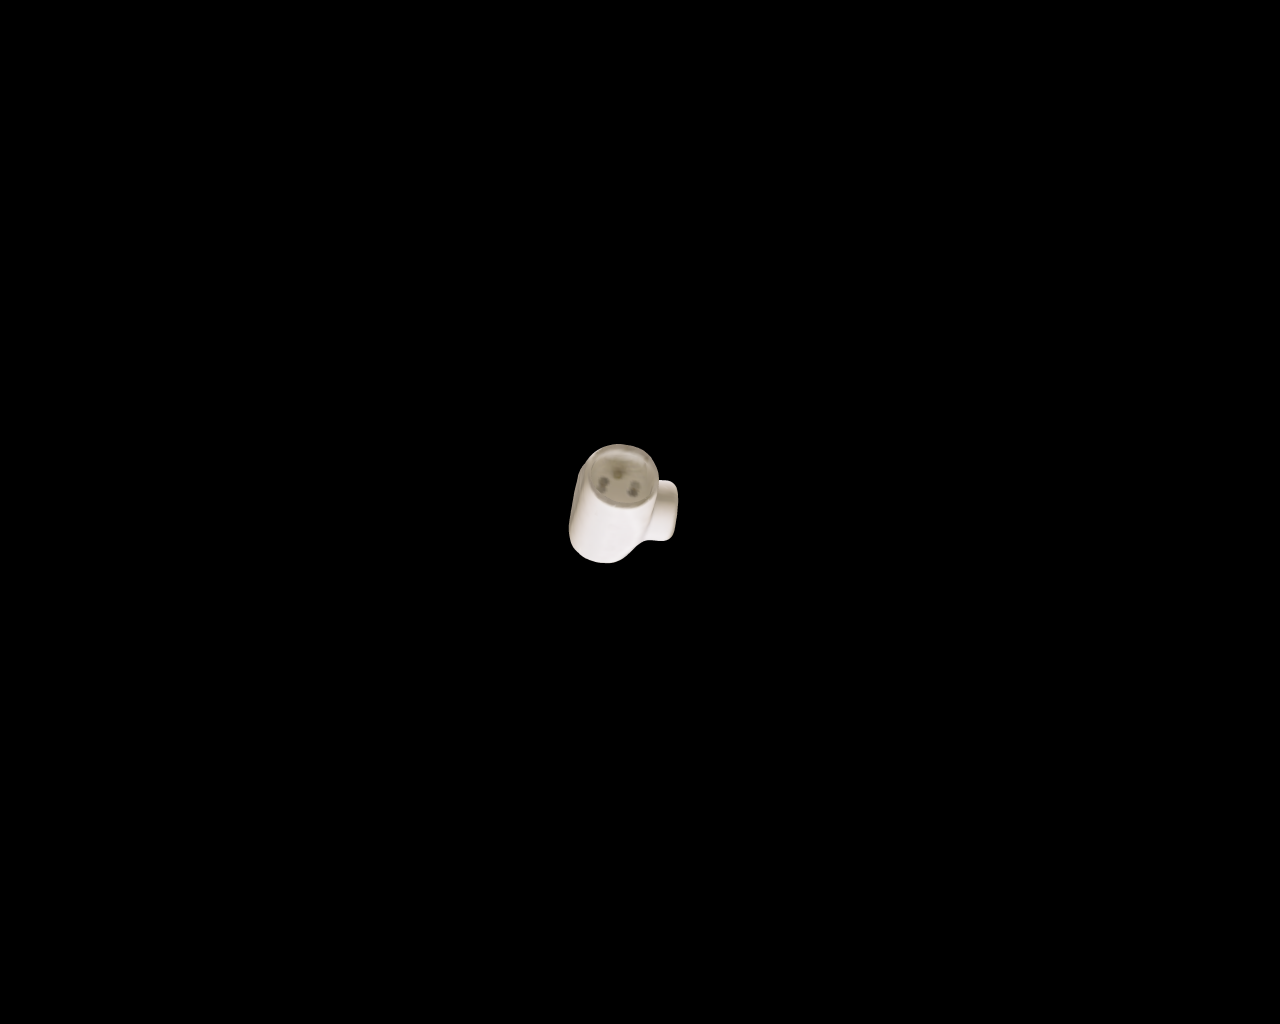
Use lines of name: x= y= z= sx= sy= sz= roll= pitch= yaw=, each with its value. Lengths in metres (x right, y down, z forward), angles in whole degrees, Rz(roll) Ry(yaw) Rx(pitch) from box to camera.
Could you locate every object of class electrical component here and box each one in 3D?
electrical component: x=0.001 y=-0.003 z=0.650 sx=0.079 sy=0.044 sz=0.077 roll=5 pitch=-28 yaw=-10
